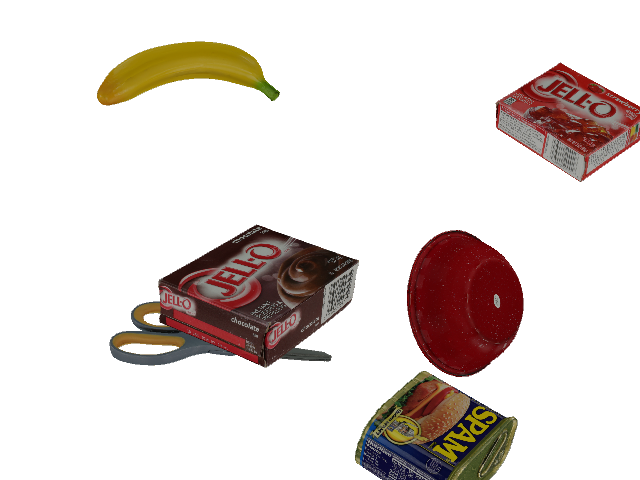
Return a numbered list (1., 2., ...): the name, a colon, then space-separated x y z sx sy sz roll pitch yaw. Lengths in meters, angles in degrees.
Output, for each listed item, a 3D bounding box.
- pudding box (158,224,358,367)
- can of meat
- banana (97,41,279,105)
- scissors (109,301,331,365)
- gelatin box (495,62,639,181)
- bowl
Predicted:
1. pudding box: -0.041 0.034 0.724 0.090 0.039 0.113 20 29 27
2. can of meat: 0.088 0.155 0.819 0.084 0.057 0.101 28 39 28
3. banana: -0.136 -0.170 1.076 0.197 0.070 0.037 -8 -39 -29
4. scissors: -0.096 0.087 1.006 0.201 0.016 0.096 -1 32 -9
5. gelatin box: 0.189 -0.092 0.806 0.073 0.030 0.089 -32 52 -25
6. bowl: 0.169 0.067 1.153 0.161 0.162 0.055 0 -5 -40
